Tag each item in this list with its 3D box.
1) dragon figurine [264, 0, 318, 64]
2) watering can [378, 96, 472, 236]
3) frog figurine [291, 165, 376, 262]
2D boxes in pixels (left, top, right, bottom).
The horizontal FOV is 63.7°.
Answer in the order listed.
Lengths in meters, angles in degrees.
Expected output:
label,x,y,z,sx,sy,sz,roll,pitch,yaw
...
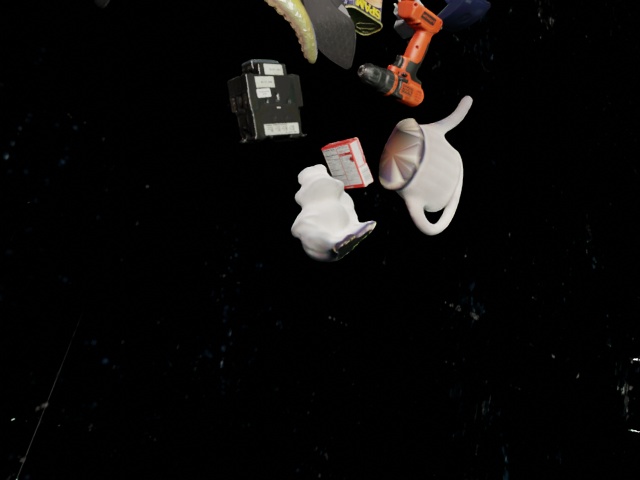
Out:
label,x,y,z,sx,sy,sz,roll,pitch,yaw
dragon figurine,-0.147,-0.466,0.802,0.244,0.122,0.408,-18,98,-23
watering can,0.235,-0.188,1.094,0.222,0.104,0.352,24,73,-38
frog figurine,0.003,-0.045,0.902,0.139,0.120,0.161,-33,74,-29
